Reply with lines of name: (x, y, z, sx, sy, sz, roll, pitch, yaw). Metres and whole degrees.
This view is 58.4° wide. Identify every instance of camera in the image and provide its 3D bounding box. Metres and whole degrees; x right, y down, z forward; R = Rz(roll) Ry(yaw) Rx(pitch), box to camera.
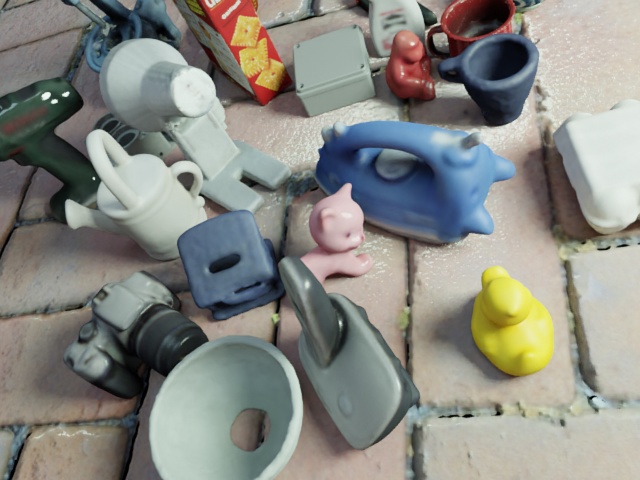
camera: (-0.210, 0.118, 0.670, 0.136, 0.101, 0.143, 23, 70, 32)

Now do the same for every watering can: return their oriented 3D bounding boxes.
watering can: (-0.241, -0.057, 0.736, 0.173, 0.195, 0.100, -43, 54, -8)

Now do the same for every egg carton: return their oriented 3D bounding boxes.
egg carton: (0.317, -0.079, 0.606, 0.107, 0.070, 0.150, -14, 55, 13)

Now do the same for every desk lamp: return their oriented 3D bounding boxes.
desk lamp: (-0.167, -0.157, 0.758, 0.202, 0.214, 0.118, 30, 73, 34)

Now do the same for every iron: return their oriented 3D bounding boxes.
iron: (0.082, -0.090, 0.662, 0.257, 0.142, 0.119, 13, 65, 28)

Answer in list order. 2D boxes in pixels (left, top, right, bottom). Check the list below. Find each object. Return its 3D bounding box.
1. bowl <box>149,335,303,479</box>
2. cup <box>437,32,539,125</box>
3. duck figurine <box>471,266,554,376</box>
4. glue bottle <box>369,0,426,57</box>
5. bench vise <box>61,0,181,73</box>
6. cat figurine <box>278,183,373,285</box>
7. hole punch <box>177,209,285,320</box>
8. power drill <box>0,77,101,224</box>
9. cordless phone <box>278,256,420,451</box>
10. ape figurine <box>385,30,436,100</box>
bowl: (-0.086, 0.188, 0.591, 0.167, 0.075, 0.167, -10, 56, 16)
cup: (0.207, -0.188, 0.704, 0.117, 0.095, 0.092, 4, 61, 24)
duck figurine: (0.183, 0.073, 0.552, 0.077, 0.086, 0.104, -20, 54, 9)
glue bottle: (0.096, -0.335, 0.794, 0.078, 0.174, 0.037, -13, 55, 14)
bench vise: (-0.347, -0.375, 0.967, 0.121, 0.220, 0.207, -4, 58, 20)
cat figurine: (0.006, 0.002, 0.648, 0.128, 0.118, 0.067, -40, 53, -6)
hole punch: (-0.107, 0.030, 0.691, 0.108, 0.091, 0.101, -22, 53, 7)
power drill: (-0.421, -0.119, 0.839, 0.230, 0.209, 0.075, -45, 54, -10)
cordless phone: (0.015, 0.103, 0.536, 0.094, 0.185, 0.147, -37, 53, -4)
ape figurine: (0.121, -0.241, 0.775, 0.075, 0.092, 0.078, 22, 69, 32)
